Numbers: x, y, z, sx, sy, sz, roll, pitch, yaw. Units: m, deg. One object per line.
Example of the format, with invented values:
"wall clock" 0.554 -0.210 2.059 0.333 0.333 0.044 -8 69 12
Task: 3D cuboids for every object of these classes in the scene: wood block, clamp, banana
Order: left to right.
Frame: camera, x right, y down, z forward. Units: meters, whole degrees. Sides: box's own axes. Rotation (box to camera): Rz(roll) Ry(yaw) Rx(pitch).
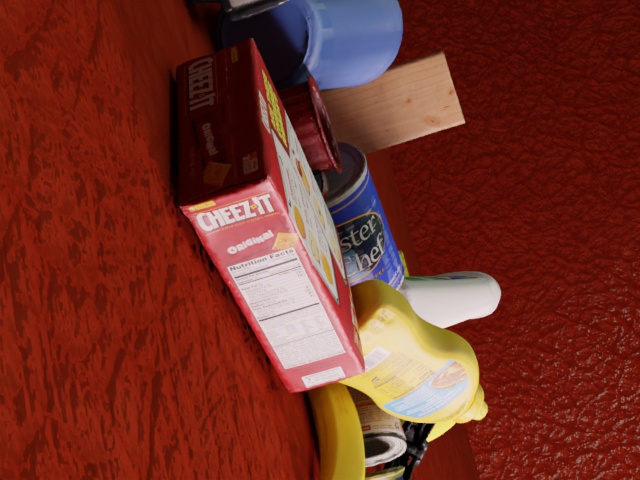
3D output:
"banana" 0.008 0.166 0.874 0.069 0.037 0.198 32 27 -30
"wood block" 0.063 -0.157 1.297 0.090 0.206 0.090 -62 134 -78
"clamp" 0.092 0.234 1.153 0.210 0.036 0.164 99 17 -74

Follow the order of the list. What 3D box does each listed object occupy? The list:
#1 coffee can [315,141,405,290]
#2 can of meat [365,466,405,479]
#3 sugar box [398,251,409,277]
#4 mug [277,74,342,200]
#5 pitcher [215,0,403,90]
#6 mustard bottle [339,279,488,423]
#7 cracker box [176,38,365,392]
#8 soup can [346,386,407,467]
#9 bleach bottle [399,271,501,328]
"coffee can" 0.015 -0.009 1.030 0.103 0.103 0.140 -96 167 -52
"can of meat" 0.051 0.243 0.916 0.102 0.057 0.084 35 41 -76
"sugar box" 0.075 0.108 1.240 0.048 0.093 0.176 15 59 -81
"mug" -0.029 -0.081 0.953 0.093 0.081 0.117 37 37 -76
"pitcher" -0.015 -0.203 1.083 0.242 0.145 0.149 -33 113 -66
"mustard bottle" 0.080 0.110 0.917 0.191 0.096 0.058 35 29 -32
"cracker box" -0.038 -0.014 0.797 0.164 0.072 0.213 -100 168 -47
"soup can" 0.039 0.150 0.986 0.068 0.068 0.102 62 15 -54
"bleach bottle" 0.122 0.066 1.173 0.250 0.103 0.068 -5 93 -56
